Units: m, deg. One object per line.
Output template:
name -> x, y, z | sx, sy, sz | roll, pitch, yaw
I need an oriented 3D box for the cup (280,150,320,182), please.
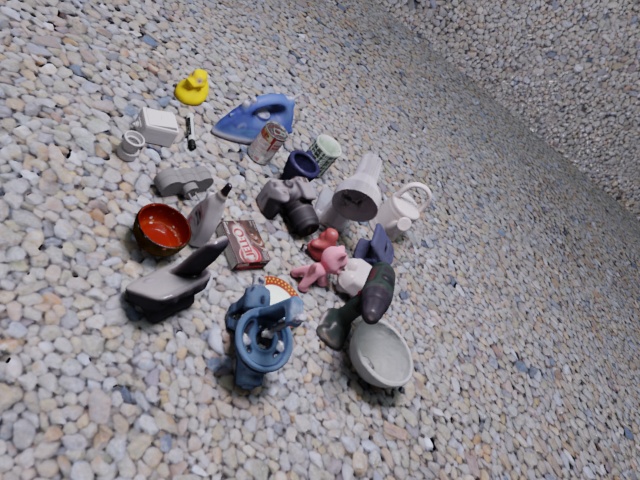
cup -> -0.059, -0.183, 1.512 | 0.092, 0.094, 0.118 | 35, 38, -13

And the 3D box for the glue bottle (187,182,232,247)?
glue bottle -> -0.224, -0.062, 1.178 | 0.037, 0.172, 0.078 | 7, 51, -39

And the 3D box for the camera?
camera -> -0.060, -0.084, 1.413 | 0.144, 0.100, 0.136 | -2, 56, -44

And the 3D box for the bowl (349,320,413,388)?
bowl -> 0.123, 0.263, 1.280 | 0.168, 0.074, 0.167 | 25, 41, -24

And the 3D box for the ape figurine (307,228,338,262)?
ape figurine -> 0.013, 0.005, 1.405 | 0.078, 0.092, 0.076 | 1, 55, -43

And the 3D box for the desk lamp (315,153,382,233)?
desk lamp -> 0.078, -0.116, 1.479 | 0.118, 0.213, 0.203 | 32, 39, -16

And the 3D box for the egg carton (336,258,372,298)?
egg carton -> 0.110, 0.115, 1.411 | 0.150, 0.069, 0.107 | 35, 38, -13

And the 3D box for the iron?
iron -> -0.161, -0.338, 1.524 | 0.259, 0.141, 0.118 | -19, 69, -50

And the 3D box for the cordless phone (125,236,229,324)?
cordless phone -> -0.251, 0.056, 1.032 | 0.094, 0.184, 0.148 | 49, 37, 5

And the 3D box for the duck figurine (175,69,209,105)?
duck figurine -> -0.319, -0.406, 1.485 | 0.077, 0.086, 0.105 | 46, 37, 2

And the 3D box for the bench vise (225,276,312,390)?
bench vise -> -0.105, 0.143, 1.058 | 0.122, 0.219, 0.207 | 2, 54, -42

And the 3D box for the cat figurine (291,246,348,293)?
cat figurine -> 0.012, 0.057, 1.334 | 0.128, 0.117, 0.067 | -14, 65, -49

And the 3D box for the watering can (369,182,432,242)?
watering can -> 0.235, -0.082, 1.611 | 0.101, 0.193, 0.172 | 19, 44, -30

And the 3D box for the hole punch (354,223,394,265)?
hole punch -> 0.158, 0.024, 1.524 | 0.101, 0.091, 0.109 | 36, 38, -11

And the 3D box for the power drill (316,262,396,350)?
power drill -> 0.086, 0.148, 1.242 | 0.076, 0.208, 0.230 | 40, 37, -6
